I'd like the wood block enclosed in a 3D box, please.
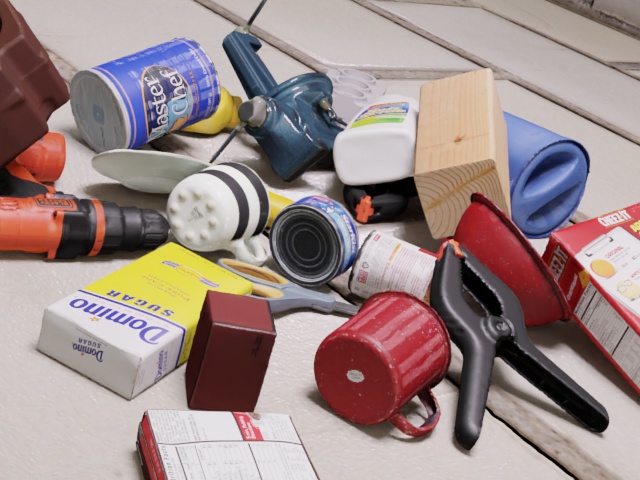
[{"bbox_3d":[0.164,-0.104,1.228,0.091,0.090,0.206,-11,34,16],"label":"wood block"}]

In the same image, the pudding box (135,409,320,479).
[{"bbox_3d":[-0.062,0.156,0.725,0.113,0.039,0.090,4,27,-22],"label":"pudding box"}]

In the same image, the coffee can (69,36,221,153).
[{"bbox_3d":[-0.199,-0.165,1.220,0.103,0.103,0.140,32,43,31],"label":"coffee can"}]

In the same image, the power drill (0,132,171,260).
[{"bbox_3d":[-0.254,-0.045,1.020,0.184,0.057,0.188,4,25,-34],"label":"power drill"}]

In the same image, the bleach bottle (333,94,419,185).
[{"bbox_3d":[0.078,-0.138,1.341,0.102,0.068,0.250,-6,19,8],"label":"bleach bottle"}]

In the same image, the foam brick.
[{"bbox_3d":[-0.069,0.087,0.823,0.053,0.078,0.051,11,23,-16],"label":"foam brick"}]

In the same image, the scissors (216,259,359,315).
[{"bbox_3d":[-0.005,0.062,0.989,0.202,0.016,0.096,20,17,2],"label":"scissors"}]

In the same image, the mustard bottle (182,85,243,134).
[{"bbox_3d":[-0.175,-0.173,1.350,0.191,0.058,0.096,6,30,-22],"label":"mustard bottle"}]

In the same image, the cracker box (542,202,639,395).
[{"bbox_3d":[0.343,0.065,1.052,0.164,0.072,0.214,-17,52,-27],"label":"cracker box"}]

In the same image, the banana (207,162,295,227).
[{"bbox_3d":[-0.080,-0.050,1.167,0.198,0.037,0.069,27,26,23],"label":"banana"}]

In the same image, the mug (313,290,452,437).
[{"bbox_3d":[0.054,0.107,0.863,0.117,0.093,0.081,57,38,2],"label":"mug"}]

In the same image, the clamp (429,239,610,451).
[{"bbox_3d":[0.145,0.091,0.934,0.164,0.036,0.210,-6,55,-37],"label":"clamp"}]

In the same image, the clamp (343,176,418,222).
[{"bbox_3d":[0.067,-0.066,1.300,0.120,0.039,0.171,15,22,22],"label":"clamp"}]

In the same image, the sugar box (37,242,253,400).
[{"bbox_3d":[-0.138,0.060,0.877,0.093,0.048,0.176,25,24,17],"label":"sugar box"}]

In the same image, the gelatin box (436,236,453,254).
[{"bbox_3d":[0.184,0.013,1.209,0.073,0.030,0.089,29,26,26],"label":"gelatin box"}]

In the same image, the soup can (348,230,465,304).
[{"bbox_3d":[0.086,0.039,1.042,0.102,0.068,0.068,23,24,15],"label":"soup can"}]

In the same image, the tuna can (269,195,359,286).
[{"bbox_3d":[-0.007,0.001,1.042,0.086,0.086,0.033,26,27,21],"label":"tuna can"}]

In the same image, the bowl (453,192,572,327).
[{"bbox_3d":[0.182,0.032,1.076,0.162,0.055,0.162,54,-3,4],"label":"bowl"}]

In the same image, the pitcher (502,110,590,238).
[{"bbox_3d":[0.215,-0.109,1.387,0.243,0.145,0.149,38,-7,47],"label":"pitcher"}]
